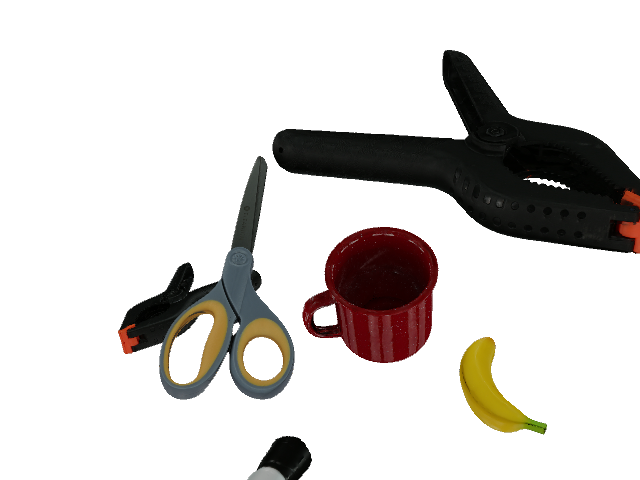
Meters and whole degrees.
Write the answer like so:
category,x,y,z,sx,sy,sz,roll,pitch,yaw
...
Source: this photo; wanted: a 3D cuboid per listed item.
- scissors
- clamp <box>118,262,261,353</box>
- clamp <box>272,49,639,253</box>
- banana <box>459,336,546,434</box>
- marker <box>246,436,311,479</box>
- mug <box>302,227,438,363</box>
category,x,y,z,sx,sy,sz,roll,pitch,yaw
scissors,-0.041,0.028,0.730,0.096,0.201,0.016,20,-34,11
clamp,-0.146,0.070,1.162,0.120,0.039,0.171,-6,25,33
clamp,0.086,-0.044,0.602,0.164,0.036,0.210,-26,42,-28
banana,0.197,0.169,1.244,0.069,0.037,0.198,10,25,-15
marker,-0.033,0.112,0.416,0.020,0.020,0.121,0,21,24
mug,0.042,0.053,0.898,0.117,0.093,0.081,-19,-40,-9
